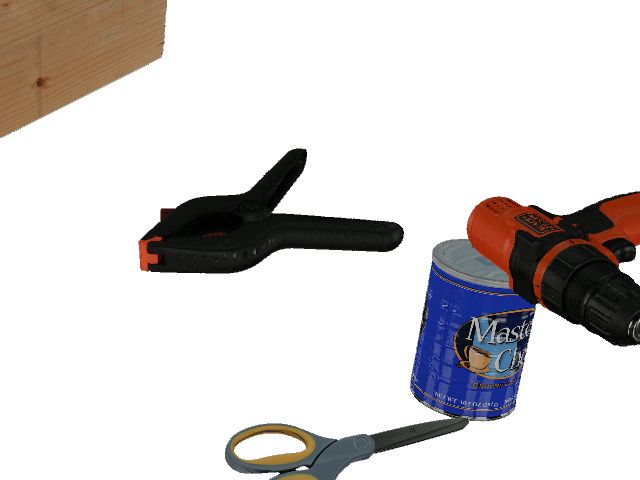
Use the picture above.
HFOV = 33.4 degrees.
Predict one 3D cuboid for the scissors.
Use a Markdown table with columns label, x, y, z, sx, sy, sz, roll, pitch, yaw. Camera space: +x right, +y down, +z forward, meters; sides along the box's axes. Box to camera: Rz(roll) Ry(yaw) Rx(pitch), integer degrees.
| label | x | y | z | sx | sy | sz | roll | pitch | yaw |
| --- | --- | --- | --- | --- | --- | --- | --- | --- | --- |
| scissors | 0.027 | 0.178 | 0.832 | 0.201 | 0.096 | 0.016 | 2 | -42 | -9 |

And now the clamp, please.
| label | x | y | z | sx | sy | sz | roll | pitch | yaw |
| --- | --- | --- | --- | --- | --- | --- | --- | --- | --- |
| clamp | -0.058 | -0.020 | 0.900 | 0.209 | 0.036 | 0.165 | -13 | 35 | -22 |

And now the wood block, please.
| label | x | y | z | sx | sy | sz | roll | pitch | yaw |
| --- | --- | --- | --- | --- | --- | --- | --- | --- | --- |
| wood block | -0.234 | -0.178 | 0.921 | 0.090 | 0.091 | 0.205 | 30 | 43 | 21 |

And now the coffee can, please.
| label | x | y | z | sx | sy | sz | roll | pitch | yaw |
| --- | --- | --- | --- | --- | --- | --- | --- | --- | --- |
| coffee can | 0.144 | 0.081 | 0.994 | 0.103 | 0.140 | 0.103 | 7 | 20 | -3 |

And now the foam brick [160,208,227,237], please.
| label | x | y | z | sx | sy | sz | roll | pitch | yaw |
| --- | --- | --- | --- | --- | --- | --- | --- | --- | --- |
| foam brick | -0.132 | -0.001 | 1.139 | 0.078 | 0.051 | 0.053 | 0 | 25 | -10 |

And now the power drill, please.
| label | x | y | z | sx | sy | sz | roll | pitch | yaw |
| --- | --- | --- | --- | --- | --- | --- | --- | --- | --- |
| power drill | 0.221 | 0.004 | 0.742 | 0.187 | 0.057 | 0.185 | -12 | 29 | -21 |
